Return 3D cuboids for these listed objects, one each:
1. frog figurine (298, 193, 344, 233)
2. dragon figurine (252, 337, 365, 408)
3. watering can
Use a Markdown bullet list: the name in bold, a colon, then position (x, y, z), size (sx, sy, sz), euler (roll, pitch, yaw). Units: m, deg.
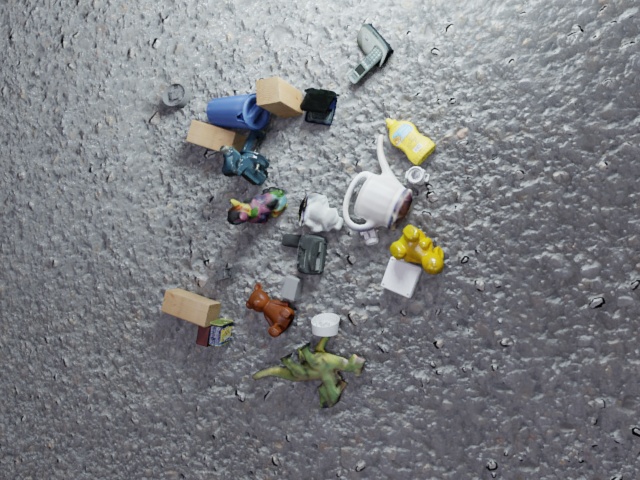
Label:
- **frog figurine**: position (0.006, -0.093, 1.848), size (0.159, 0.122, 0.138), euler (11, 82, -15)
- **dragon figurine**: position (-0.023, 0.486, 1.817), size (0.407, 0.123, 0.244), euler (-32, 85, 18)
- **watering can**: position (0.214, -0.176, 1.759), size (0.225, 0.103, 0.348), euler (25, 88, 19)
